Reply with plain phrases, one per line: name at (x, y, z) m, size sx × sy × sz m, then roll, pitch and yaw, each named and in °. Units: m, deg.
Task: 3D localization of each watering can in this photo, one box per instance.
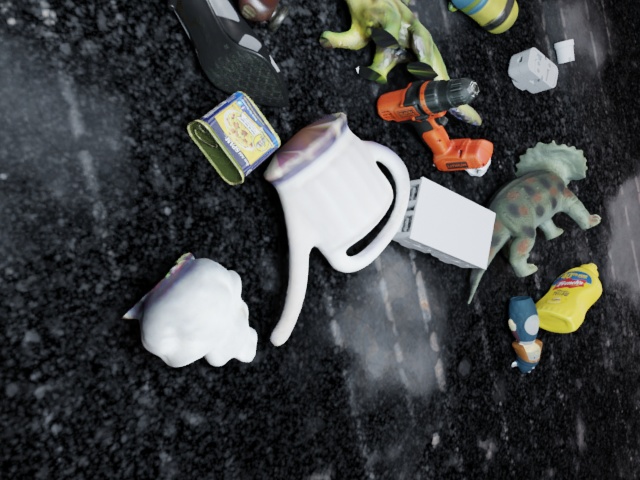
watering can at (0.002, -0.037, 0.742) m, size 0.353 × 0.103 × 0.222 m, roll -46°, pitch 109°, yaw -26°

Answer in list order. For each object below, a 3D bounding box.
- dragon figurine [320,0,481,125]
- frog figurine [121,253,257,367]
dragon figurine at (0.140, -0.375, 0.864) m, size 0.407 × 0.121 × 0.247 m, roll 26°, pitch 66°, yaw -29°
frog figurine at (-0.140, 0.102, 0.636) m, size 0.158 × 0.121 × 0.140 m, roll 44°, pitch 46°, yaw -10°
